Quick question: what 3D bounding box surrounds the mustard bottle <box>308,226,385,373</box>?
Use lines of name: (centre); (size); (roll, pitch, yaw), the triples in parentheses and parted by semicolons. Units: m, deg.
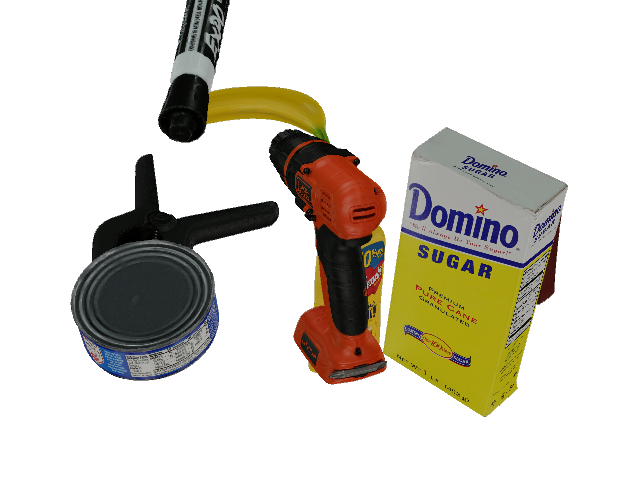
mustard bottle: (0.030, 0.037, 1.087); (0.058, 0.192, 0.096); (13, 17, 32)

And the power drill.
power drill: (0.003, 0.010, 0.889); (0.057, 0.188, 0.185); (-12, 24, -15)

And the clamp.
clamp: (-0.162, -0.014, 1.036); (0.165, 0.036, 0.209); (25, 40, 23)

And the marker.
marker: (-0.051, -0.084, 0.453); (0.020, 0.121, 0.020); (2, -44, 2)

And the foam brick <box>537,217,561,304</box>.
foam brick: (0.182, 0.012, 0.958); (0.053, 0.078, 0.051); (8, 16, 25)

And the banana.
banana: (-0.075, -0.147, 1.205); (0.198, 0.037, 0.069); (8, 42, 17)

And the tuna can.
tuna can: (-0.105, 0.042, 0.645); (0.086, 0.086, 0.034); (0, -43, 4)

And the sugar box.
sugar box: (0.096, 0.024, 0.699); (0.093, 0.176, 0.048); (29, 47, 29)
